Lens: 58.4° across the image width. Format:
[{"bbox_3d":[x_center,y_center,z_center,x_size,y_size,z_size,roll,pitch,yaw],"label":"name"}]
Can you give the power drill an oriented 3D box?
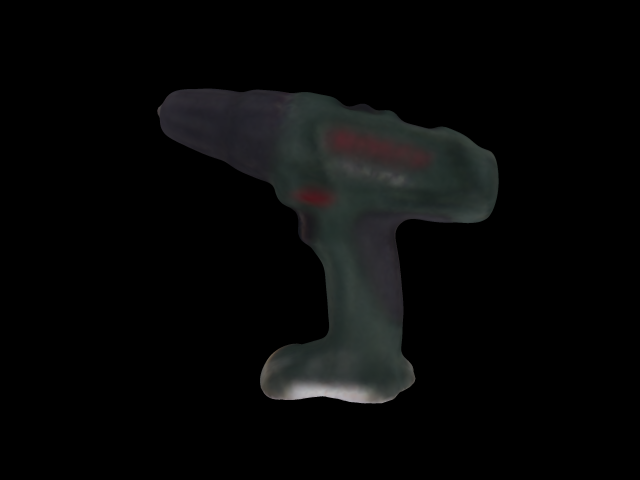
[{"bbox_3d":[0.004,0.001,0.400,0.229,0.208,0.075,0,11,2],"label":"power drill"}]
